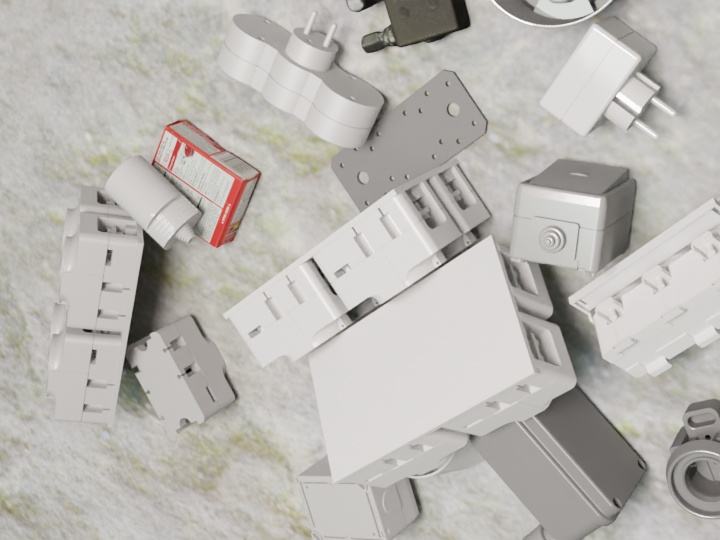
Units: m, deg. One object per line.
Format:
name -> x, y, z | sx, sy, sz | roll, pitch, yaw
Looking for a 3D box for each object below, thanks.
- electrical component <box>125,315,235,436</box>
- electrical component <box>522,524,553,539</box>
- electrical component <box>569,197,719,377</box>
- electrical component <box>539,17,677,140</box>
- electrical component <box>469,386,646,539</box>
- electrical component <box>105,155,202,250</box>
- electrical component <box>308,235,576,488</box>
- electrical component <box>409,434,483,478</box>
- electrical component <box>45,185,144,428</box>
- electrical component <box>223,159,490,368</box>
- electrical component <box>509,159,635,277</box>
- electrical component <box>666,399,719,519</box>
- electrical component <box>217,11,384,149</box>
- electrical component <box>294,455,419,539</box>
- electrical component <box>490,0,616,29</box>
electrical component -> -0.159, 0.093, 0.966 | 0.050, 0.056, 0.089 | -27, 92, 33
electrical component -> 0.153, 0.212, 0.843 | 0.035, 0.035, 0.061 | 44, 120, 10
electrical component -> 0.214, 0.015, 0.718 | 0.079, 0.063, 0.121 | 29, 129, -29
electrical component -> 0.173, -0.117, 0.714 | 0.077, 0.047, 0.065 | 39, 122, 11
electrical component -> 0.147, 0.135, 0.795 | 0.113, 0.078, 0.057 | 49, 126, 7
electrical component -> -0.168, -0.052, 0.893 | 0.081, 0.043, 0.043 | 43, 122, 8
electrical component -> 0.056, 0.072, 0.774 | 0.186, 0.060, 0.105 | -35, 54, 32
electrical component -> 0.055, 0.119, 0.864 | 0.099, 0.064, 0.099 | 3, 96, 35
electrical component -> -0.238, 0.031, 0.952 | 0.060, 0.105, 0.186 | 7, 116, -17
electrical component -> 0.000, 0.000, 0.816 | 0.186, 0.105, 0.060 | -35, 88, 33
electrical component -> 0.143, -0.037, 0.728 | 0.062, 0.096, 0.061 | 12, 108, 26
electrical component -> 0.247, 0.138, 0.751 | 0.058, 0.057, 0.078 | -19, 96, 33
electrical component -> -0.040, -0.159, 0.816 | 0.138, 0.052, 0.073 | 35, 120, 15
electrical component -> -0.005, 0.191, 0.914 | 0.096, 0.061, 0.061 | -9, 102, 40
electrical component -> 0.131, -0.208, 0.696 | 0.099, 0.064, 0.099 | 10, 111, 27
